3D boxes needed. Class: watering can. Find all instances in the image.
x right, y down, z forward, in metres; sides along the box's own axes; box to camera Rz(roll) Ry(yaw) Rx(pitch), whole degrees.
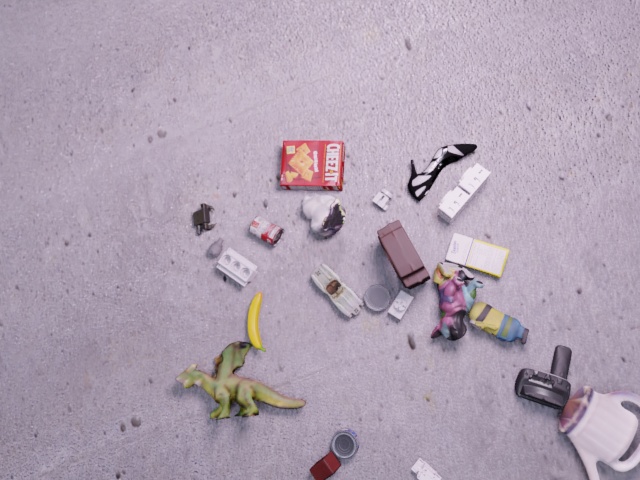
[{"bbox_3d":[0.768,0.562,1.431,0.226,0.103,0.349,33,86,16],"label":"watering can"}]

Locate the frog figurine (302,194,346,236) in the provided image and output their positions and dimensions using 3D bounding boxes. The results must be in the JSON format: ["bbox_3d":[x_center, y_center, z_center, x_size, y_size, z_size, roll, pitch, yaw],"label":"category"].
[{"bbox_3d":[0.005,-0.087,1.731,0.160,0.122,0.137,17,92,50],"label":"frog figurine"}]

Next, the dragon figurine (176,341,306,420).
[{"bbox_3d":[-0.259,0.447,1.664,0.410,0.120,0.247,-8,69,0],"label":"dragon figurine"}]
